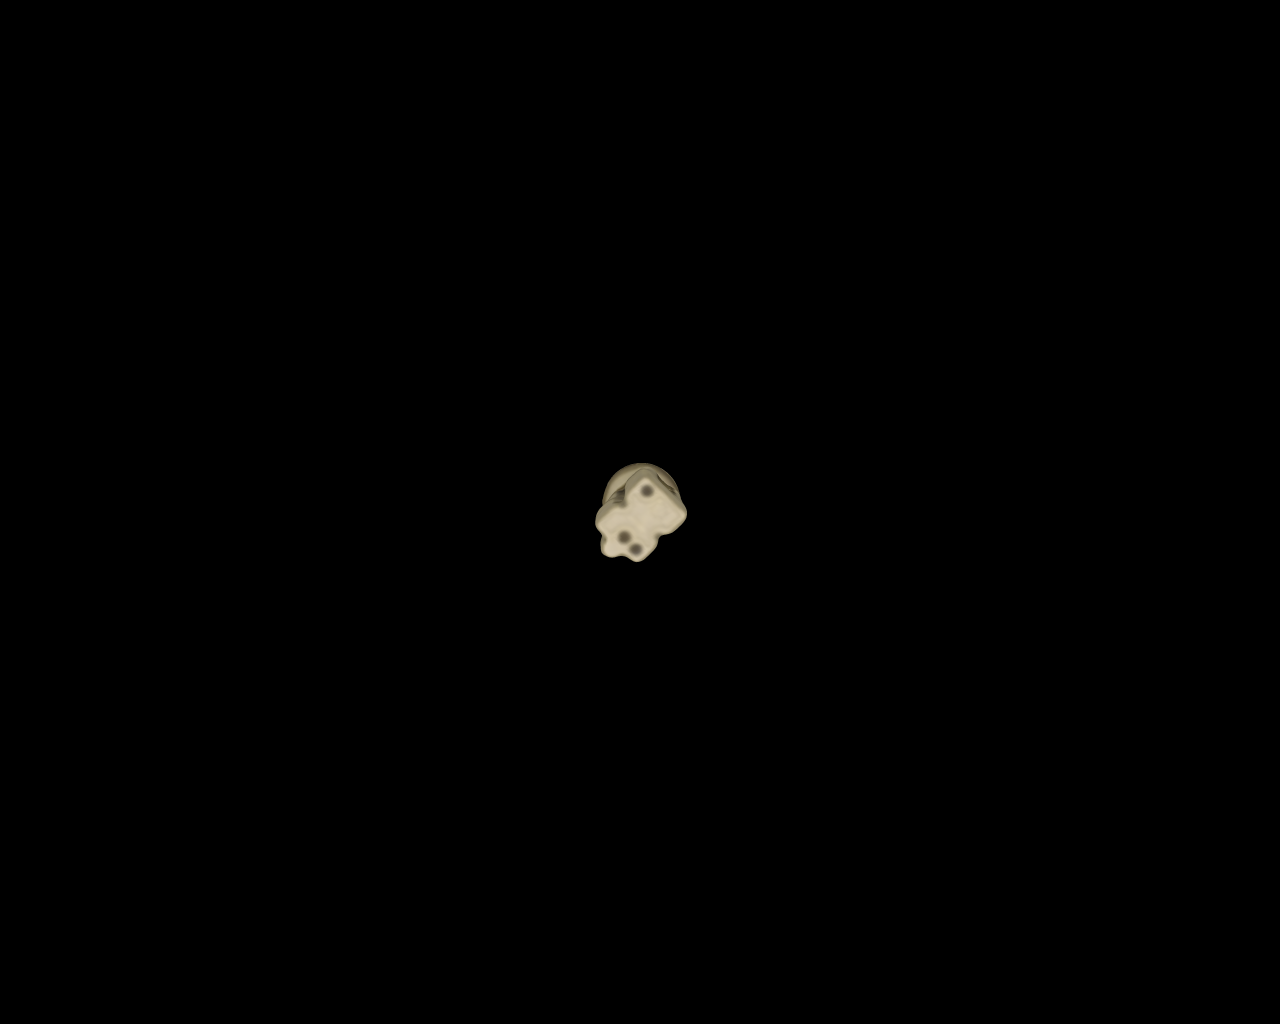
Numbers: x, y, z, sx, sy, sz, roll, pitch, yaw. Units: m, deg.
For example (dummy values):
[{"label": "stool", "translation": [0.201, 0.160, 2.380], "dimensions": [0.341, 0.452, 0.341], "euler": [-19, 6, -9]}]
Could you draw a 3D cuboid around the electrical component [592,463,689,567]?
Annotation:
[{"label": "electrical component", "translation": [0.001, -0.003, 0.650], "dimensions": [0.066, 0.048, 0.055], "euler": [-43, 12, 11]}]
